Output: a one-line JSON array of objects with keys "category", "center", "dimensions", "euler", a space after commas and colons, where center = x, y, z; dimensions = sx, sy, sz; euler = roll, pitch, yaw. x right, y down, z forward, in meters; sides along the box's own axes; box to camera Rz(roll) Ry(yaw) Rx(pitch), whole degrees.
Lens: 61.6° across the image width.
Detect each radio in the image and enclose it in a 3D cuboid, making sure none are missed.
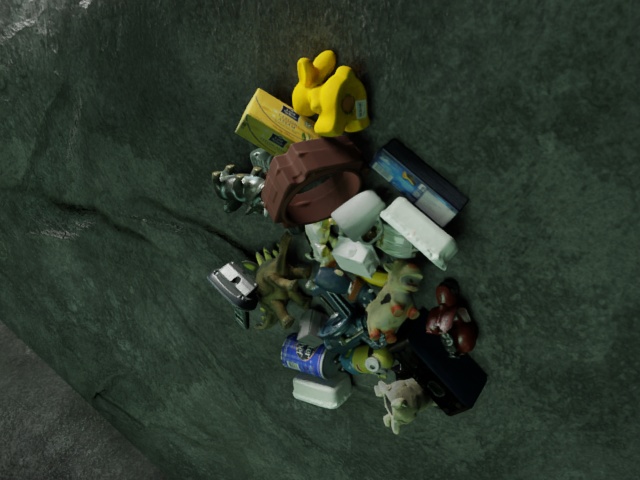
[{"category": "radio", "center": [0.274, 0.286, 1.249], "dimensions": [0.229, 0.131, 0.073], "euler": [47, 133, 1]}]

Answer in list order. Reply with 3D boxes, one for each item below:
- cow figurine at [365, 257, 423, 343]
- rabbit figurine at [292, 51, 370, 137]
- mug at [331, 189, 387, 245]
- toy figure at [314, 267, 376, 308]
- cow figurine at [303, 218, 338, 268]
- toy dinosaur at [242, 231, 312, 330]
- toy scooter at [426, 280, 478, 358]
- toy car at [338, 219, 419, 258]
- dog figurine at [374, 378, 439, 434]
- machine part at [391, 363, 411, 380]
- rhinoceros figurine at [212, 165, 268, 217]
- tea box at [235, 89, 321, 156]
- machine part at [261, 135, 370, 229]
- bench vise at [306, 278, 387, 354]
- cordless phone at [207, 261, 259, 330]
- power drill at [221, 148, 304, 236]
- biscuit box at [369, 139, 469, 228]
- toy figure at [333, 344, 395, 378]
[{"category": "cow figurine", "center": [0.166, 0.125, 1.195], "dimensions": [0.194, 0.085, 0.127], "euler": [-60, 35, 36]}, {"category": "rabbit figurine", "center": [0.000, -0.290, 1.085], "dimensions": [0.173, 0.122, 0.162], "euler": [19, 131, 50]}, {"category": "mug", "center": [0.095, -0.050, 1.143], "dimensions": [0.107, 0.080, 0.110], "euler": [-43, 64, 9]}, {"category": "toy figure", "center": [0.064, 0.108, 1.280], "dimensions": [0.154, 0.058, 0.064], "euler": [21, 151, -2]}, {"category": "cow figurine", "center": [-0.004, -0.002, 1.304], "dimensions": [0.098, 0.068, 0.167], "euler": [26, 129, 38]}, {"category": "toy dinosaur", "center": [-0.127, 0.141, 1.475], "dimensions": [0.199, 0.105, 0.470], "euler": [35, 138, 23]}, {"category": "toy scooter", "center": [0.284, 0.191, 1.177], "dimensions": [0.075, 0.135, 0.183], "euler": [-8, 114, 38]}, {"category": "toy car", "center": [0.132, -0.015, 1.205], "dimensions": [0.202, 0.056, 0.073], "euler": [19, 128, 26]}, {"category": "dog figurine", "center": [0.242, 0.367, 1.273], "dimensions": [0.172, 0.191, 0.121], "euler": [138, 118, -81]}, {"category": "machine part", "center": [0.216, 0.288, 1.342], "dimensions": [0.039, 0.084, 0.138], "euler": [-130, 31, -70]}, {"category": "rhinoceros figurine", "center": [-0.170, -0.111, 1.257], "dimensions": [0.191, 0.073, 0.112], "euler": [16, 121, 25]}, {"category": "tea box", "center": [-0.084, -0.234, 1.150], "dimensions": [0.169, 0.098, 0.068], "euler": [27, 139, -17]}, {"category": "machine part", "center": [-0.010, -0.117, 1.125], "dimensions": [0.087, 0.201, 0.201], "euler": [60, 149, 24]}, {"category": "bench vise", "center": [0.064, 0.184, 1.349], "dimensions": [0.240, 0.129, 0.223], "euler": [49, 133, -8]}, {"category": "cordless phone", "center": [-0.233, 0.160, 1.466], "dimensions": [0.147, 0.089, 0.184], "euler": [40, 149, 22]}, {"category": "power drill", "center": [-0.153, -0.110, 1.337], "dimensions": [0.207, 0.086, 0.231], "euler": [1, 117, 40]}, {"category": "biscuit box", "center": [0.198, -0.116, 1.085], "dimensions": [0.203, 0.063, 0.059], "euler": [42, 135, 7]}, {"category": "toy figure", "center": [0.117, 0.310, 1.418], "dimensions": [0.082, 0.089, 0.180], "euler": [26, 156, -32]}]
